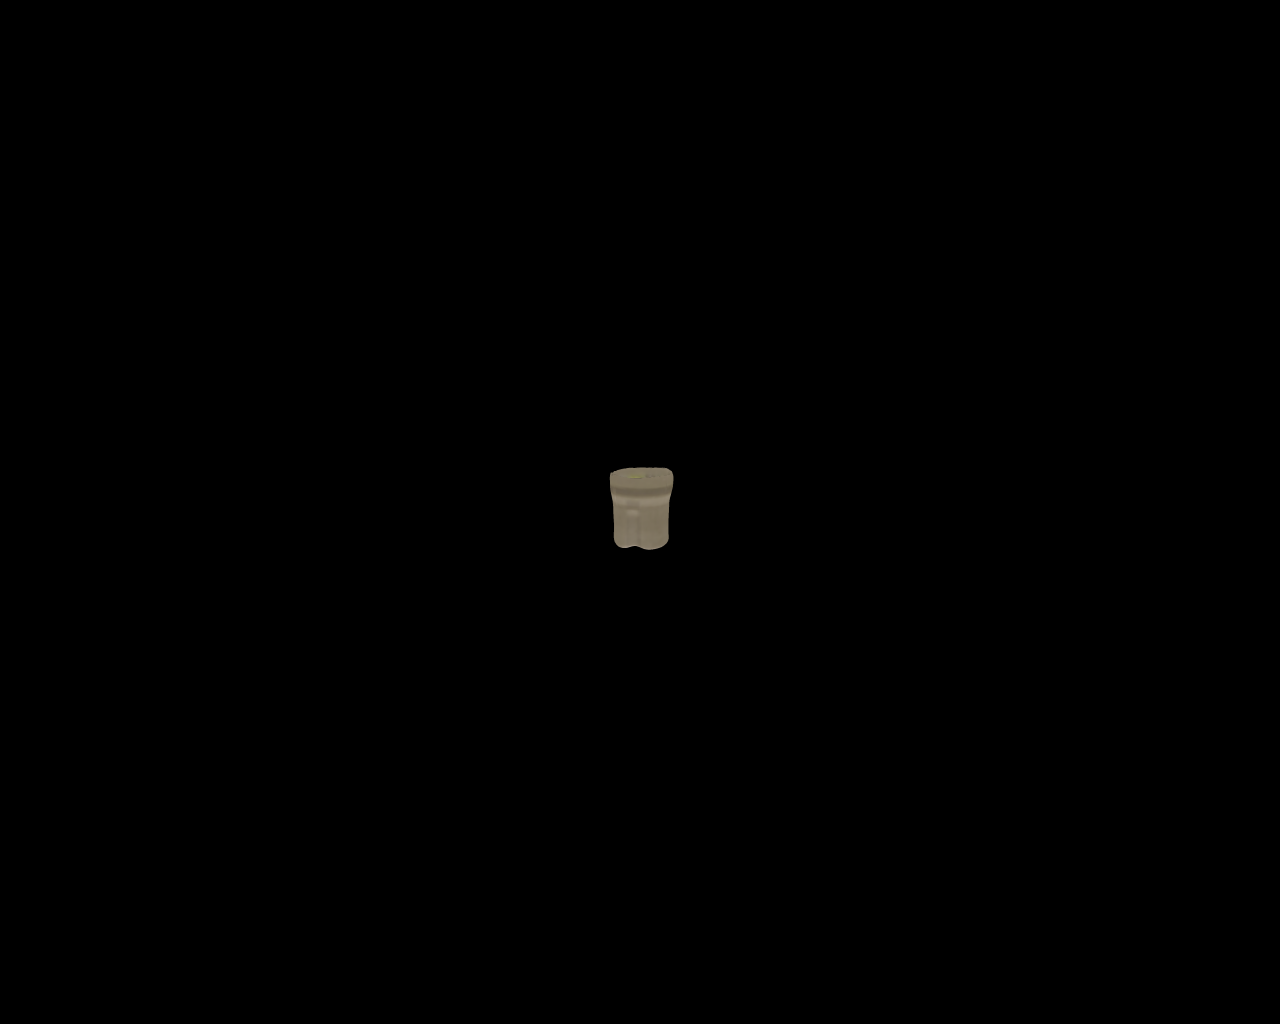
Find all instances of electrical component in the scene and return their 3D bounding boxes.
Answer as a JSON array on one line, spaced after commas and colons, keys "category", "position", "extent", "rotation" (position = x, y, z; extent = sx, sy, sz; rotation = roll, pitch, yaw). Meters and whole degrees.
[{"category": "electrical component", "position": [0.001, -0.003, 0.650], "extent": [0.040, 0.046, 0.040], "rotation": [0, 11, 0]}]
